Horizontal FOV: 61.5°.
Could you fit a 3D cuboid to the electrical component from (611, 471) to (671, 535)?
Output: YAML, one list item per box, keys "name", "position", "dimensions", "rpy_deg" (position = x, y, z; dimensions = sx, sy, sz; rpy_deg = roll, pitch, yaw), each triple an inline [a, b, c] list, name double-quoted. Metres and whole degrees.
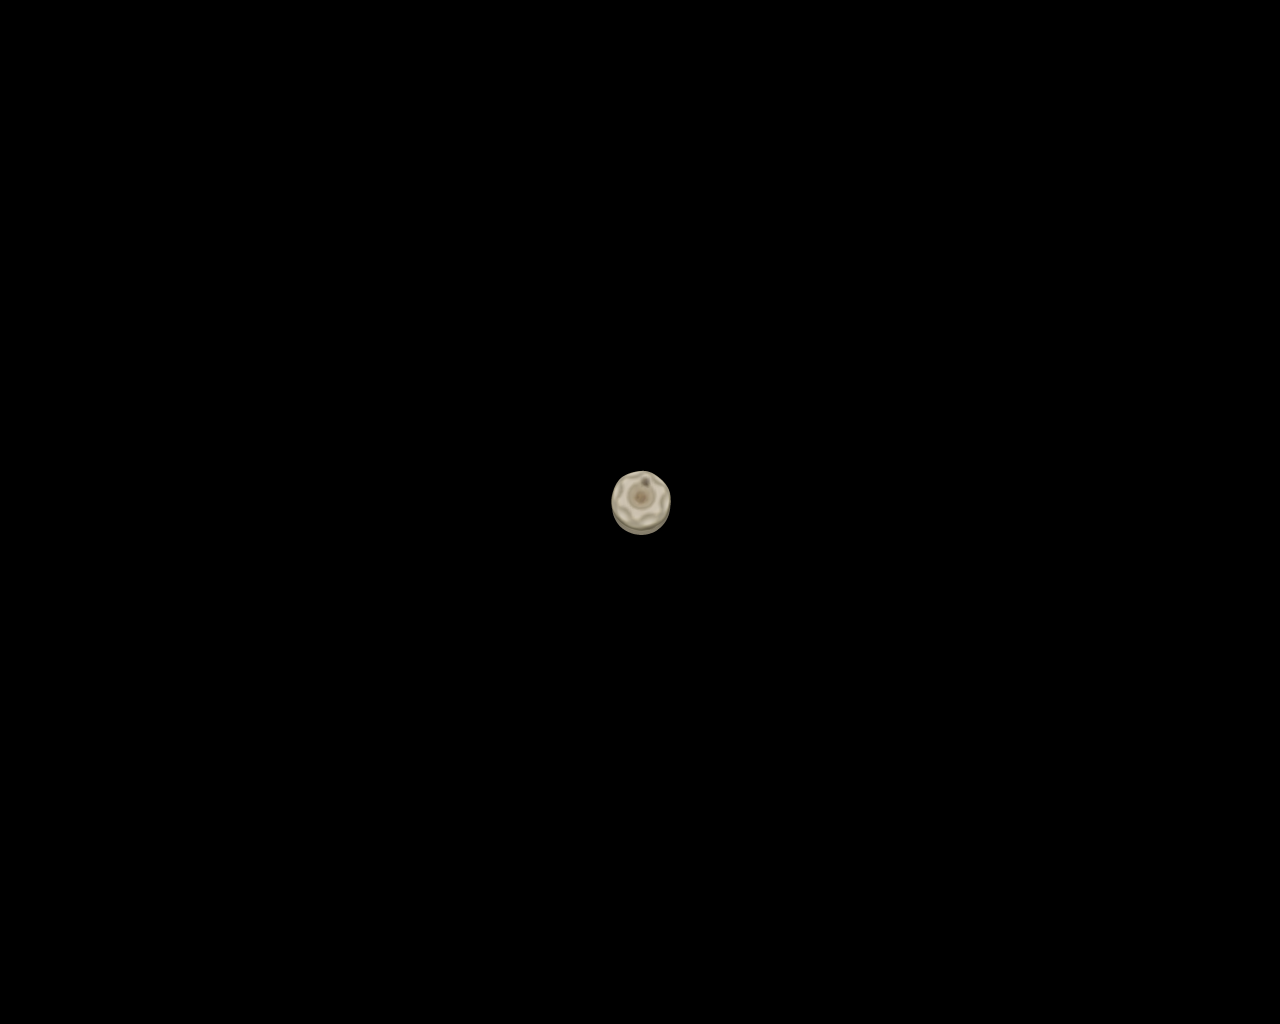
- name: "electrical component"
  position: [0.001, -0.003, 0.650]
  dimensions: [0.035, 0.035, 0.061]
  rpy_deg: [0, -13, 0]
